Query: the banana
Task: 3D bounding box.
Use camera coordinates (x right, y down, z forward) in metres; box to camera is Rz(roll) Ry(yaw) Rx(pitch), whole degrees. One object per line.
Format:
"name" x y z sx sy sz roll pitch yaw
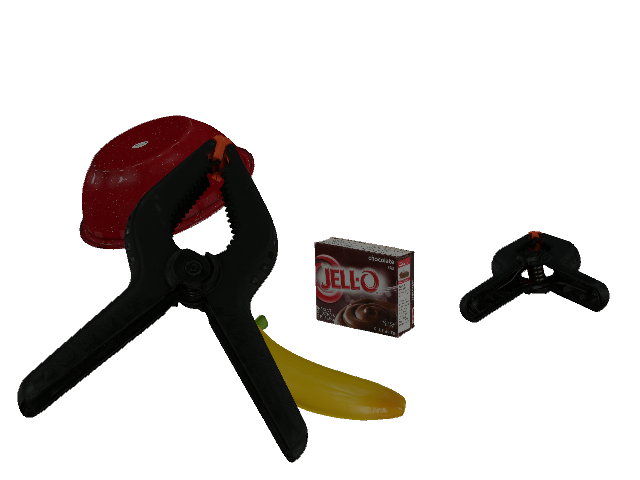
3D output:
"banana" -0.019 0.101 0.852 0.069 0.037 0.198 -24 32 -30

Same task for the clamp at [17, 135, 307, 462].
"clamp" -0.069 0.031 0.646 0.164 0.210 0.036 17 -31 0

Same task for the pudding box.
"pudding box" 0.047 0.049 1.154 0.114 0.090 0.039 9 18 35

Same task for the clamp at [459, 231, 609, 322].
"clamp" 0.198 0.029 0.935 0.120 0.039 0.171 2 22 21

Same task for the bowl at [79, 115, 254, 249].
"bowl" -0.140 -0.060 0.902 0.162 0.055 0.162 -17 28 10
